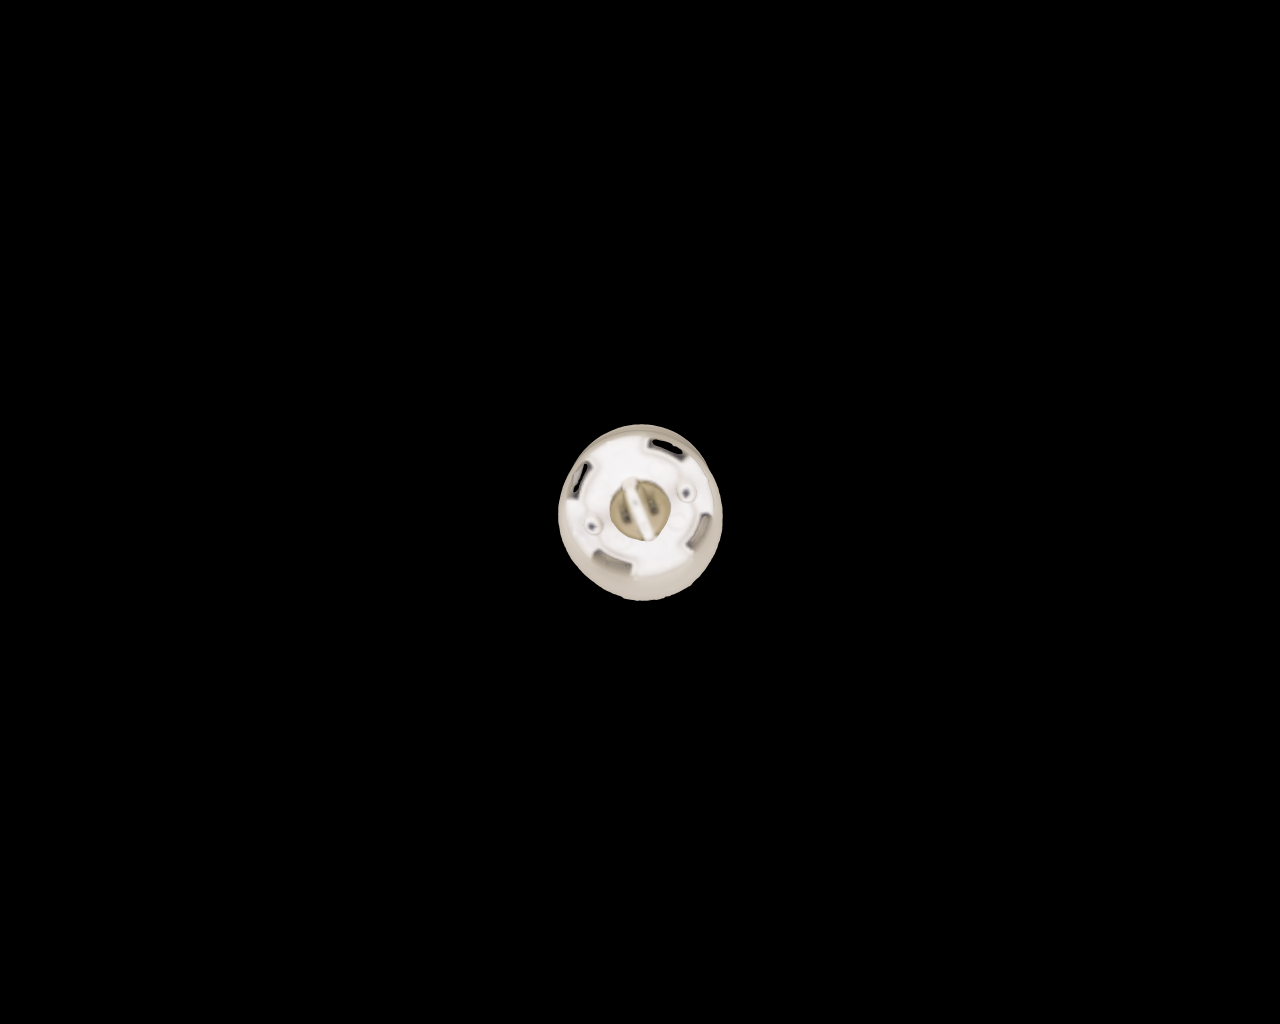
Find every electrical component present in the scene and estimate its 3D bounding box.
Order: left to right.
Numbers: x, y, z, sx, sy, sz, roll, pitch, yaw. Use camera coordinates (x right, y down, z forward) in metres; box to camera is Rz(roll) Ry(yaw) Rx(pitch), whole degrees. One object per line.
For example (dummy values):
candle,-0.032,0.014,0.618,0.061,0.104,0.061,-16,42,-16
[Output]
electrical component,0.001,-0.003,0.650,0.099,0.099,0.064,0,20,0
